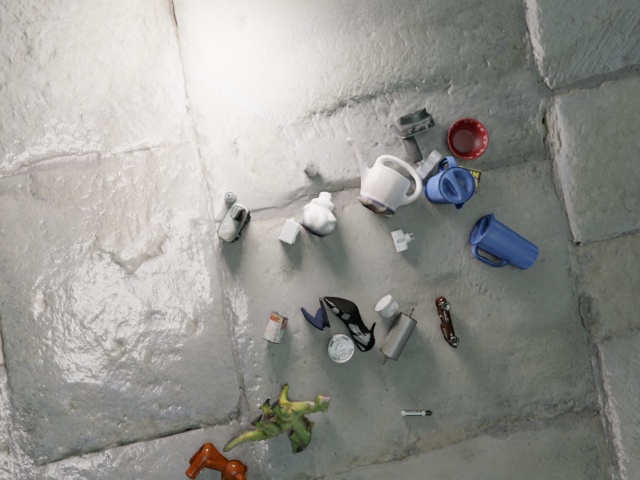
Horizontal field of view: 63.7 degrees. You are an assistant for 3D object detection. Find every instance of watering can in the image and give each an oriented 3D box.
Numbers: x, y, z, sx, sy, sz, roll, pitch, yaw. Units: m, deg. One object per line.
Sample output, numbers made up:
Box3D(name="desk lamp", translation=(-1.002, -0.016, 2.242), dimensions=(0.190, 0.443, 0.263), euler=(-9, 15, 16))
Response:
Box3D(name="watering can", translation=(0.213, -0.226, 1.942), dimensions=(0.347, 0.104, 0.225), euler=(28, 87, -1))

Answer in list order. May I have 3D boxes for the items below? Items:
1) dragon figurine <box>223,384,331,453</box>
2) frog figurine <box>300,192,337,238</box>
Box3D(name="dragon figurine", translation=(-0.133, 0.699, 1.901), dimensions=(0.411, 0.123, 0.241), euler=(-42, 101, -1))
Box3D(name="frog figurine", translation=(0.006, -0.096, 1.916), dimensions=(0.138, 0.123, 0.158), euler=(31, 99, 15))
